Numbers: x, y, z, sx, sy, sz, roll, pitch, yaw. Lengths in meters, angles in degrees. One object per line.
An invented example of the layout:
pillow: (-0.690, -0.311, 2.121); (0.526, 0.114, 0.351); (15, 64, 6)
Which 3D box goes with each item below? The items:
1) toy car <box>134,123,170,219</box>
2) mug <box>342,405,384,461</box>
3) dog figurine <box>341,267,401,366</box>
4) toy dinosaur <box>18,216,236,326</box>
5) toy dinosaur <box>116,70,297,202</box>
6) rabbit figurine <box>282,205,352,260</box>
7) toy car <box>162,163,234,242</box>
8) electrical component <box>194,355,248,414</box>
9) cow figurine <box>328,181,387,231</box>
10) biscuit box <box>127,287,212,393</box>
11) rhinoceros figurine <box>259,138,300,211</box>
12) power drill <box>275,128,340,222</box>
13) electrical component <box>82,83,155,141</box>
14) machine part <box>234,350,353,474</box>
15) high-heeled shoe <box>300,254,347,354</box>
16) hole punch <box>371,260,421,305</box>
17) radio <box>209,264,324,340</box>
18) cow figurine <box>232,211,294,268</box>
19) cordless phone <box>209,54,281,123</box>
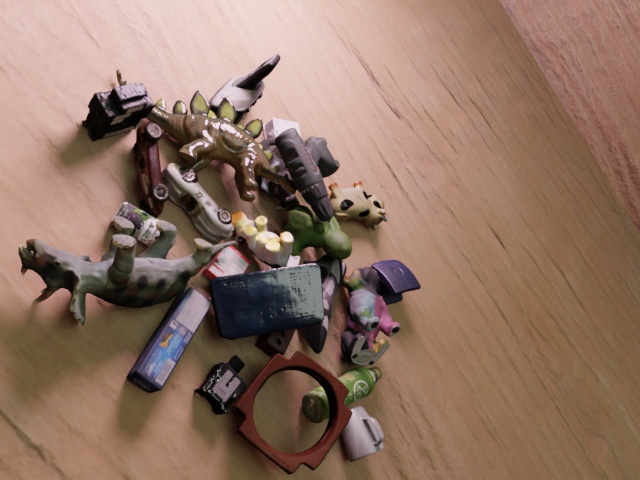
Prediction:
toy car: (-0.353, -0.143, 1.110); (0.053, 0.089, 0.202); (3, 70, -38)
mug: (0.092, 0.427, 1.204); (0.081, 0.109, 0.107); (-8, 64, -37)
dog figurine: (0.098, 0.174, 1.327); (0.108, 0.191, 0.219); (15, 28, -30)
toy dinosaur: (-0.333, 0.065, 1.009); (0.404, 0.192, 0.131); (11, 24, -49)
toy dinosaur: (-0.252, -0.226, 1.209); (0.471, 0.105, 0.198); (25, 59, -18)
rabbit figurine: (-0.003, -0.004, 1.302); (0.170, 0.121, 0.159); (27, 18, 1)
toy car: (-0.266, -0.077, 1.159); (0.201, 0.073, 0.056); (50, 45, -10)
electrical component: (-0.186, 0.283, 1.081); (0.074, 0.048, 0.119); (52, 50, -9)
cow figurine: (0.104, -0.089, 1.455); (0.195, 0.085, 0.127); (-6, 69, -43)
biscuit box: (-0.287, 0.190, 1.031); (0.059, 0.063, 0.203); (41, 51, -19)
rhinoceros figurine: (-0.111, -0.160, 1.321); (0.112, 0.073, 0.190); (-39, 96, -44)
power drill: (-0.017, -0.165, 1.299); (0.232, 0.086, 0.207); (59, 28, -9)
electrical component: (-0.406, -0.265, 1.091); (0.115, 0.134, 0.058); (-34, 94, -44)
machine part: (-0.054, 0.343, 1.083); (0.201, 0.087, 0.201); (38, 68, 2)
high-heeled shoe: (0.019, 0.149, 1.288); (0.145, 0.086, 0.248); (14, 65, -44)
hole punch: (0.194, 0.106, 1.439); (0.142, 0.092, 0.116); (-9, 73, -38)
radio: (-0.108, 0.127, 1.122); (0.230, 0.073, 0.131); (-8, 86, -13)
cow figurine: (-0.138, 0.001, 1.211); (0.168, 0.098, 0.068); (32, 53, 25)
cordless phone: (-0.170, -0.366, 1.292); (0.088, 0.184, 0.146); (46, 49, -20)
